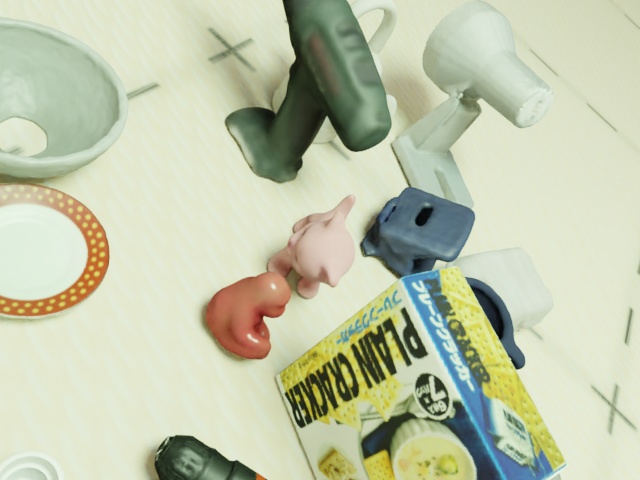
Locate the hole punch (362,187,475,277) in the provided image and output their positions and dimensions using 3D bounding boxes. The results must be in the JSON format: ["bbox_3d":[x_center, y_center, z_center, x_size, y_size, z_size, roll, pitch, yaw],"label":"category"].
[{"bbox_3d":[0.120,-0.013,0.691,0.101,0.091,0.109,40,47,-4],"label":"hole punch"}]

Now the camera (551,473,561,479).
[{"bbox_3d":[0.201,0.236,0.568,0.143,0.100,0.137,24,50,-18],"label":"camera"}]

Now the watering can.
[{"bbox_3d":[0.031,-0.209,0.696,0.173,0.193,0.101,45,47,2],"label":"watering can"}]

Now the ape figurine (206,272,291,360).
[{"bbox_3d":[-0.058,0.061,0.524,0.076,0.092,0.078,33,48,-10],"label":"ape figurine"}]

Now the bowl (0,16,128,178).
[{"bbox_3d":[-0.266,-0.116,0.520,0.168,0.074,0.167,17,52,-23],"label":"bowl"}]

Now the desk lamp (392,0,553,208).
[{"bbox_3d":[0.199,-0.176,0.770,0.118,0.213,0.203,-3,62,-34],"label":"desk lamp"}]

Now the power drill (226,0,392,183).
[{"bbox_3d":[-0.023,-0.172,0.626,0.076,0.208,0.229,-20,72,-40],"label":"power drill"}]

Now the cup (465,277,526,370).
[{"bbox_3d":[0.158,0.109,0.631,0.118,0.094,0.092,44,47,1],"label":"cup"}]

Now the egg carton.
[{"bbox_3d":[0.222,0.066,0.719,0.151,0.069,0.107,-7,64,-36],"label":"egg carton"}]

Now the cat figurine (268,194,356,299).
[{"bbox_3d":[0.005,0.002,0.588,0.067,0.117,0.128,36,47,-7],"label":"cat figurine"}]
